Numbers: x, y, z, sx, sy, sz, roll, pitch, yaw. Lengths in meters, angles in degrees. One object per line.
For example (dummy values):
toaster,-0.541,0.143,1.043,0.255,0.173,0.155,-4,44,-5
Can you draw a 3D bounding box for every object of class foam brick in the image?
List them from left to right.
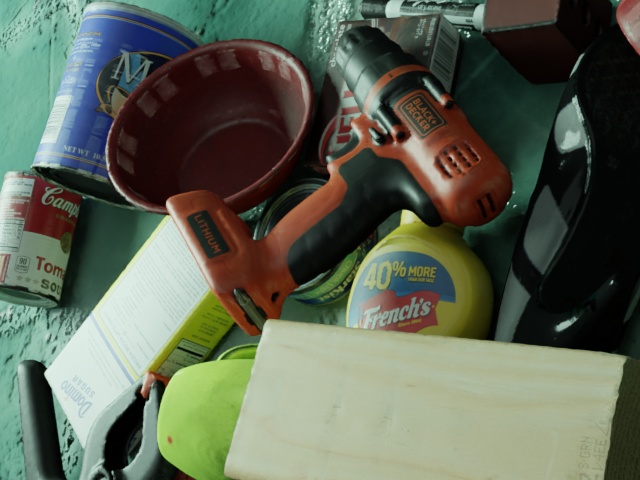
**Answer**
foam brick,0.141,-0.137,0.660,0.051,0.078,0.053,0,73,36

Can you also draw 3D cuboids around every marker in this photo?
marker,0.076,-0.161,0.757,0.121,0.020,0.020,15,81,40

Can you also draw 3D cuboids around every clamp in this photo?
clamp,-0.217,0.217,0.810,0.165,0.036,0.210,-54,53,17
clamp,-0.133,0.177,0.724,0.120,0.039,0.171,27,90,32

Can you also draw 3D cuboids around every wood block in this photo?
wood block,0.065,0.099,0.524,0.207,0.090,0.090,2,71,42

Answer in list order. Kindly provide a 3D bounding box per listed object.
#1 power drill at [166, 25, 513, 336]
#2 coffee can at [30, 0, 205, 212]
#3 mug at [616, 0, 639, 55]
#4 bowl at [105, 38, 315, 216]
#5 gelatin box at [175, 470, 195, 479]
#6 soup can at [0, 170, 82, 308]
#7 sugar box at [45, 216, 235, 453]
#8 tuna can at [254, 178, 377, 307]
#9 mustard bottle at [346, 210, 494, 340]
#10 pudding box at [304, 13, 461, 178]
power drill,0.001,-0.041,0.661,0.187,0.057,0.184,-34,47,1
coffee can,-0.161,-0.105,0.858,0.103,0.102,0.140,8,77,39
mug,0.225,-0.120,0.580,0.082,0.093,0.117,-48,67,33
bowl,-0.073,-0.070,0.782,0.162,0.055,0.162,-11,53,14
gelatin box,-0.091,0.152,0.746,0.073,0.030,0.089,20,84,41
soup can,-0.243,0.000,0.899,0.069,0.068,0.102,-3,70,36
sugar box,-0.127,0.068,0.799,0.176,0.048,0.093,-52,48,12
tuna can,-0.005,0.001,0.742,0.086,0.033,0.086,-15,63,32
mustard bottle,0.058,0.054,0.656,0.096,0.058,0.191,-3,69,43
pudding box,0.044,-0.097,0.742,0.090,0.039,0.113,5,75,39
